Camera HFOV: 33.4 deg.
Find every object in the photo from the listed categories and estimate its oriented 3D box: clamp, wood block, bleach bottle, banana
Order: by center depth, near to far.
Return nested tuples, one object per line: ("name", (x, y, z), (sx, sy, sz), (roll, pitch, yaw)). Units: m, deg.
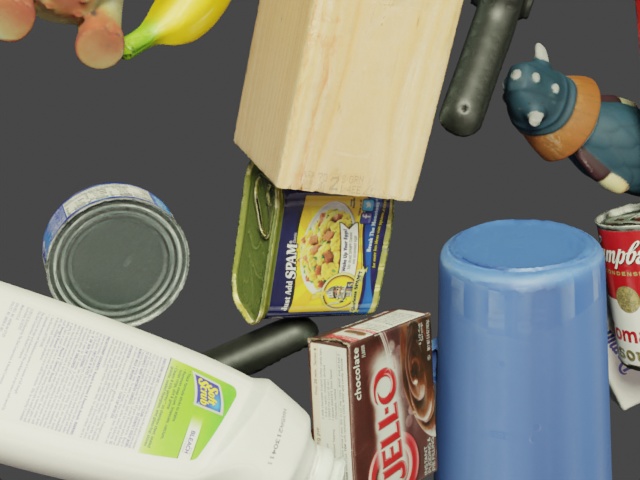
("banana", (-0.056, -0.188, 0.574), (0.037, 0.069, 0.198), (21, 102, 18))
("wood block", (0.022, -0.136, 0.607), (0.090, 0.091, 0.206), (4, 110, -23))
("bleach bottle", (-0.107, 0.105, 0.611), (0.250, 0.068, 0.102), (22, 67, -10))
("clamp", (0.108, -0.141, 0.642), (0.039, 0.120, 0.171), (20, 94, 0))
("clamp", (-0.112, 0.123, 0.701), (0.209, 0.036, 0.165), (-1, 119, -17))

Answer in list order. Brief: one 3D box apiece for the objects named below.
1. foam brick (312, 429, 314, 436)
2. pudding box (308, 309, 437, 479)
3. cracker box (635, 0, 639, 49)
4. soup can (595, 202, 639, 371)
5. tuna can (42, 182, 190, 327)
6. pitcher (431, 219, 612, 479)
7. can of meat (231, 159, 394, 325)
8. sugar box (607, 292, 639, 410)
("foam brick", (0.012, 0.175, 0.746), (0.053, 0.051, 0.078), (-10, 102, 0))
("pudding box", (0.035, 0.108, 0.683), (0.089, 0.039, 0.113), (-15, 102, -50))
("cracker box", (0.301, -0.131, 0.694), (0.213, 0.072, 0.164), (-26, 117, -27))
("soup can", (0.227, 0.030, 0.716), (0.068, 0.069, 0.102), (-15, 102, -14))
("tuna can", (-0.124, 0.009, 0.647), (0.086, 0.034, 0.086), (-8, 115, -17))
("pitcher", (0.130, 0.114, 0.745), (0.149, 0.145, 0.243), (-17, 114, -28))
("can of meat", (-0.004, 0.001, 0.677), (0.083, 0.057, 0.102), (0, 113, -23))
("sugar box", (0.275, 0.042, 0.778), (0.176, 0.048, 0.093), (-26, 96, 6))
